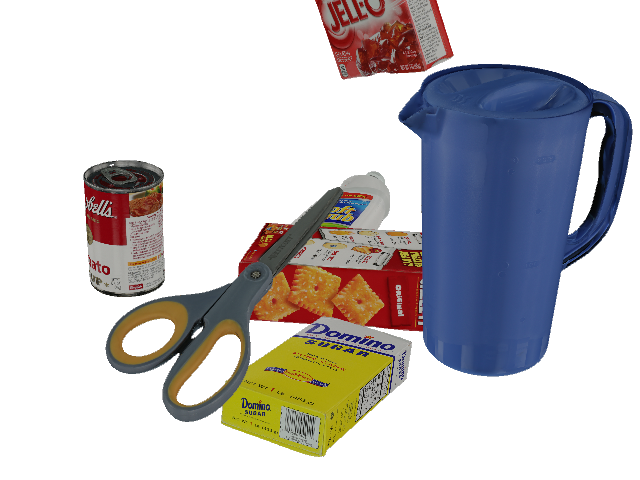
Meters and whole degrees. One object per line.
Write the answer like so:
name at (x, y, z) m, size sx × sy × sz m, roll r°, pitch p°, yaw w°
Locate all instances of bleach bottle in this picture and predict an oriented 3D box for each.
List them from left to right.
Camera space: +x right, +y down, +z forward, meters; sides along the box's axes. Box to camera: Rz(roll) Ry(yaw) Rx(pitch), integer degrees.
bleach bottle at (0.017, -0.019, 1.343) m, size 0.103 × 0.068 × 0.250 m, roll 10°, pitch 35°, yaw 21°

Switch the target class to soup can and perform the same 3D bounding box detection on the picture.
soup can at (-0.169, -0.011, 0.928) m, size 0.068 × 0.102 × 0.068 m, roll 2°, pitch 25°, yaw -1°

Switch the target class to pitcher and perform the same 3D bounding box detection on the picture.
pitcher at (0.154, -0.015, 0.876) m, size 0.149 × 0.243 × 0.144 m, roll 17°, pitch 32°, yaw 30°

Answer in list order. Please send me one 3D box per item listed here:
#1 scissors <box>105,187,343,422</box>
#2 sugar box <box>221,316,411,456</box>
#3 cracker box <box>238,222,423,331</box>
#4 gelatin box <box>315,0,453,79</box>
scissors at (-0.061, 0.026, 0.665) m, size 0.096 × 0.016 × 0.201 m, roll 12°, pitch 48°, yaw 14°
sugar box at (0.001, 0.117, 0.901) m, size 0.093 × 0.048 × 0.176 m, roll 15°, pitch 23°, yaw 23°
cracker box at (0.031, 0.038, 1.136) m, size 0.214 × 0.072 × 0.164 m, roll 4°, pitch 15°, yaw 6°
gelatin box at (0.036, -0.143, 0.676) m, size 0.030 × 0.073 × 0.089 m, roll -31°, pitch 21°, yaw -30°
